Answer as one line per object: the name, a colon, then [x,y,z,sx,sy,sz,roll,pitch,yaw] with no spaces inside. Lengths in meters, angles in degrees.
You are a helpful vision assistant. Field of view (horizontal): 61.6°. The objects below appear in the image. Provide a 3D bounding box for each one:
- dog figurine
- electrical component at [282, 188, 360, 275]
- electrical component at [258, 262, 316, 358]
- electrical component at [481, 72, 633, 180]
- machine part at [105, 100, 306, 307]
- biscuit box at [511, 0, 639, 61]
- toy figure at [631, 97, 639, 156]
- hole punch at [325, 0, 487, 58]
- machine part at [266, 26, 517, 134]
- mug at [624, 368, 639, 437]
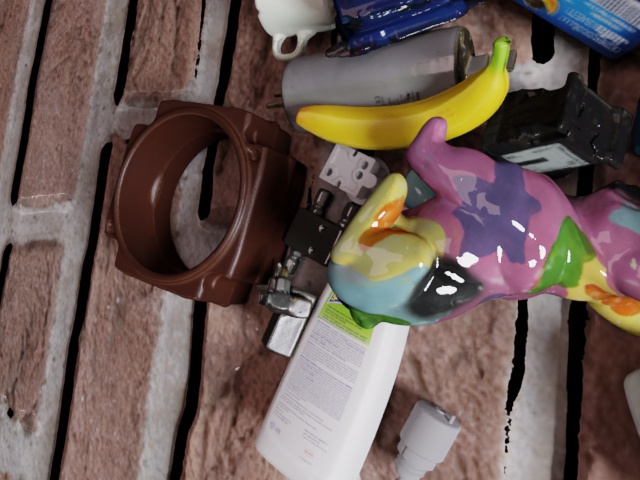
dog figurine: [0.137,0.018,0.381,0.219,0.108,0.191,32,73,16]
electrical component: [-0.001,-0.002,0.536,0.063,0.021,0.094,31,97,30]
electrical component: [-0.036,0.065,0.504,0.045,0.102,0.078,27,88,-8]
electrical component: [0.166,-0.079,0.421,0.119,0.075,0.047,-4,66,65]
machine part: [-0.129,-0.042,0.580,0.201,0.087,0.201,16,88,31]
biscuit box: [0.167,-0.218,0.400,0.203,0.059,0.063,30,75,-1]
toy figure: [0.272,-0.131,0.379,0.058,0.064,0.154,25,95,39]
hole punch: [0.059,-0.228,0.465,0.142,0.092,0.116,-16,39,3]
machine part: [0.053,-0.143,0.498,0.243,0.079,0.079,1,82,29]
mug: [0.238,0.125,0.334,0.081,0.109,0.107,-38,53,23]
